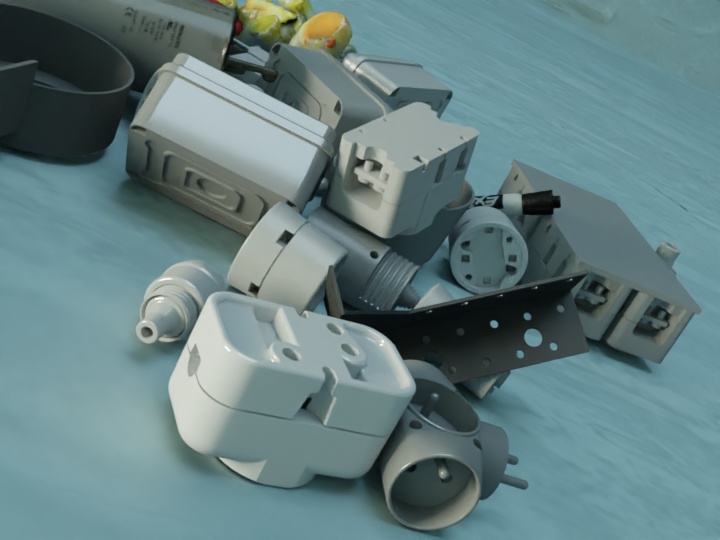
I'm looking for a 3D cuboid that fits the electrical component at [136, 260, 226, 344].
[{"bbox_3d":[-0.090,0.019,0.522,0.035,0.035,0.061,30,25,5],"label":"electrical component"}]

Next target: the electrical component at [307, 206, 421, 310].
[{"bbox_3d":[0.000,0.000,0.653,0.081,0.043,0.043,31,22,7],"label":"electrical component"}]

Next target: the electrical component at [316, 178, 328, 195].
[{"bbox_3d":[-0.051,-0.058,0.722,0.061,0.035,0.035,1,33,-29],"label":"electrical component"}]

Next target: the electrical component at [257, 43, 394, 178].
[{"bbox_3d":[-0.030,-0.115,0.823,0.057,0.078,0.113,4,32,-40],"label":"electrical component"}]

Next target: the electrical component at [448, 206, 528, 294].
[{"bbox_3d":[0.091,-0.016,0.780,0.055,0.055,0.047,24,19,-10],"label":"electrical component"}]

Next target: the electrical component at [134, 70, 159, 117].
[{"bbox_3d":[-0.121,-0.101,0.721,0.047,0.055,0.055,20,23,-27],"label":"electrical component"}]

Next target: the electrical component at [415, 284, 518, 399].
[{"bbox_3d":[0.059,0.044,0.630,0.065,0.044,0.044,38,24,11],"label":"electrical component"}]

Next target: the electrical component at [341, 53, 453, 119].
[{"bbox_3d":[0.020,-0.142,0.940,0.057,0.078,0.113,41,25,22],"label":"electrical component"}]

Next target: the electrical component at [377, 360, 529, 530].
[{"bbox_3d":[0.045,0.087,0.515,0.079,0.044,0.077,20,24,-18],"label":"electrical component"}]

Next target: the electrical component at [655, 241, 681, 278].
[{"bbox_3d":[0.243,0.006,0.895,0.043,0.062,0.043,24,23,-10],"label":"electrical component"}]

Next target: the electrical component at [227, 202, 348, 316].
[{"bbox_3d":[-0.039,-0.002,0.601,0.047,0.055,0.055,34,23,5],"label":"electrical component"}]

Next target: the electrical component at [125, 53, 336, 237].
[{"bbox_3d":[-0.078,-0.070,0.650,0.113,0.078,0.057,27,66,-4],"label":"electrical component"}]

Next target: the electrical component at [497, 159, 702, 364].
[{"bbox_3d":[0.174,-0.008,0.848,0.105,0.060,0.186,20,23,-18],"label":"electrical component"}]

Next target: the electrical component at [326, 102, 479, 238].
[{"bbox_3d":[0.026,-0.060,0.667,0.050,0.055,0.089,31,36,22],"label":"electrical component"}]

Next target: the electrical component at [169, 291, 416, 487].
[{"bbox_3d":[-0.032,0.055,0.475,0.095,0.059,0.053,15,25,-28],"label":"electrical component"}]

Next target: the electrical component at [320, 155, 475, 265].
[{"bbox_3d":[0.024,-0.050,0.752,0.099,0.064,0.099,17,37,-13],"label":"electrical component"}]

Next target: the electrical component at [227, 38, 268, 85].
[{"bbox_3d":[-0.088,-0.154,0.888,0.081,0.042,0.064,32,24,13],"label":"electrical component"}]

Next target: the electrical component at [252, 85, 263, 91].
[{"bbox_3d":[-0.069,-0.098,0.786,0.043,0.043,0.081,8,30,-41],"label":"electrical component"}]
